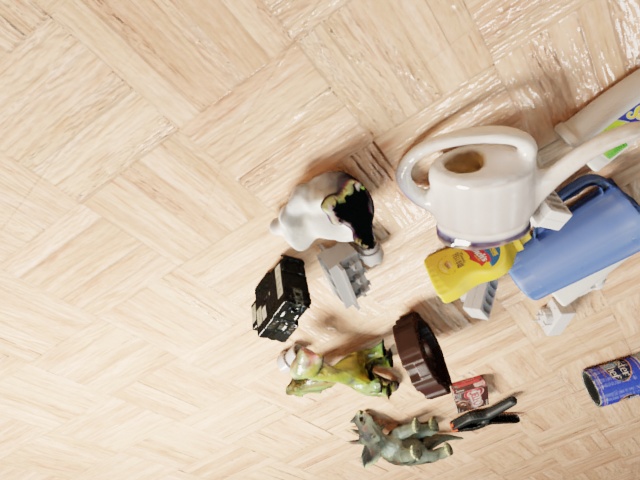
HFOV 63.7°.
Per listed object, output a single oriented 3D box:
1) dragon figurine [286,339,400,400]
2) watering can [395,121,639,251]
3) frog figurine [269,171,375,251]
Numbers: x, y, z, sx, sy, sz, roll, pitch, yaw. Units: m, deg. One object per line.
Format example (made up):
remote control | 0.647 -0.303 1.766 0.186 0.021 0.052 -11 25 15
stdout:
dragon figurine | 0.043 0.311 1.156 0.242 0.125 0.402 -10 150 11
watering can | 0.295 -0.084 0.796 0.347 0.106 0.219 -3 136 16
frog figurine | 0.002 -0.041 0.815 0.136 0.124 0.159 20 163 -39
